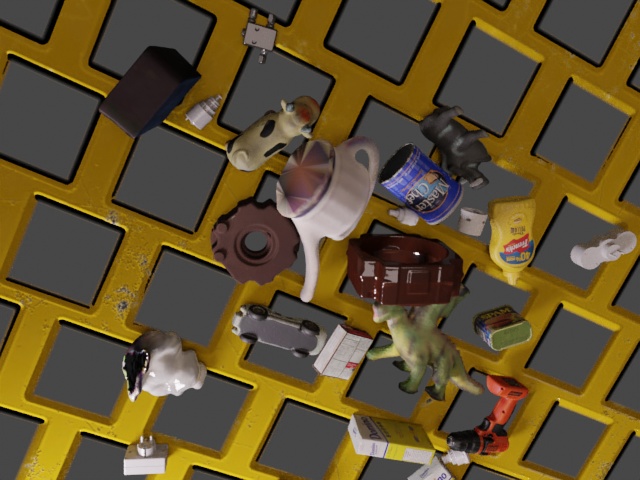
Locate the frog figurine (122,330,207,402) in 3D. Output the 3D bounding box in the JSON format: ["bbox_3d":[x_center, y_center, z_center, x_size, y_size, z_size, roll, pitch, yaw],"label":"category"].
[{"bbox_3d":[-0.308,0.250,1.045,0.159,0.123,0.137,6,96,-47],"label":"frog figurine"}]

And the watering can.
[{"bbox_3d":[0.003,-0.049,0.976,0.222,0.105,0.348,26,91,-51],"label":"watering can"}]

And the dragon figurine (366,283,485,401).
[{"bbox_3d":[0.254,0.202,1.101,0.408,0.124,0.241,19,100,-31],"label":"dragon figurine"}]
